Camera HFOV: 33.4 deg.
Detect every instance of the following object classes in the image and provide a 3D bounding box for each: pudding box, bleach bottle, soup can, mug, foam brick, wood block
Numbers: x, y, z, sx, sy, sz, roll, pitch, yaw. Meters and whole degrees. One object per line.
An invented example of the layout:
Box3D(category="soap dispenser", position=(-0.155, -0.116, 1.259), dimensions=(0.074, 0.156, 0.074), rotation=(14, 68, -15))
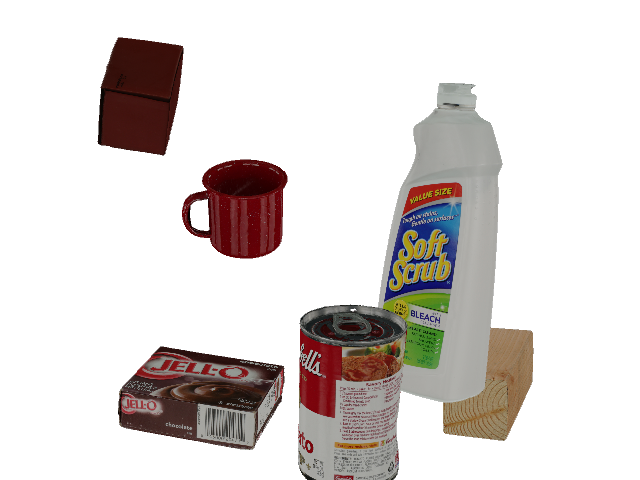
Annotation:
Box3D(category="pudding box", position=(-0.094, 0.125, 0.859), dimensions=(0.113, 0.039, 0.090), rotation=(10, 20, 10))
Box3D(category="bleach bottle", position=(0.095, -0.002, 0.869), dimensions=(0.103, 0.251, 0.067), rotation=(13, 15, 42))
Box3D(category="soup can", position=(0.020, 0.100, 0.684), dimensions=(0.068, 0.102, 0.068), rotation=(1, 16, -1))
Box3D(category="mug", position=(-0.094, -0.031, 1.175), dimensions=(0.117, 0.081, 0.093), rotation=(-9, 32, -16))
Box3D(category="foam brick", position=(-0.136, -0.111, 0.811), dimensions=(0.053, 0.051, 0.078), rotation=(9, 40, -4))
Box3D(category="wood block", position=(0.246, 0.202, 1.543), dimensions=(0.091, 0.090, 0.205), rotation=(3, 16, 20))
